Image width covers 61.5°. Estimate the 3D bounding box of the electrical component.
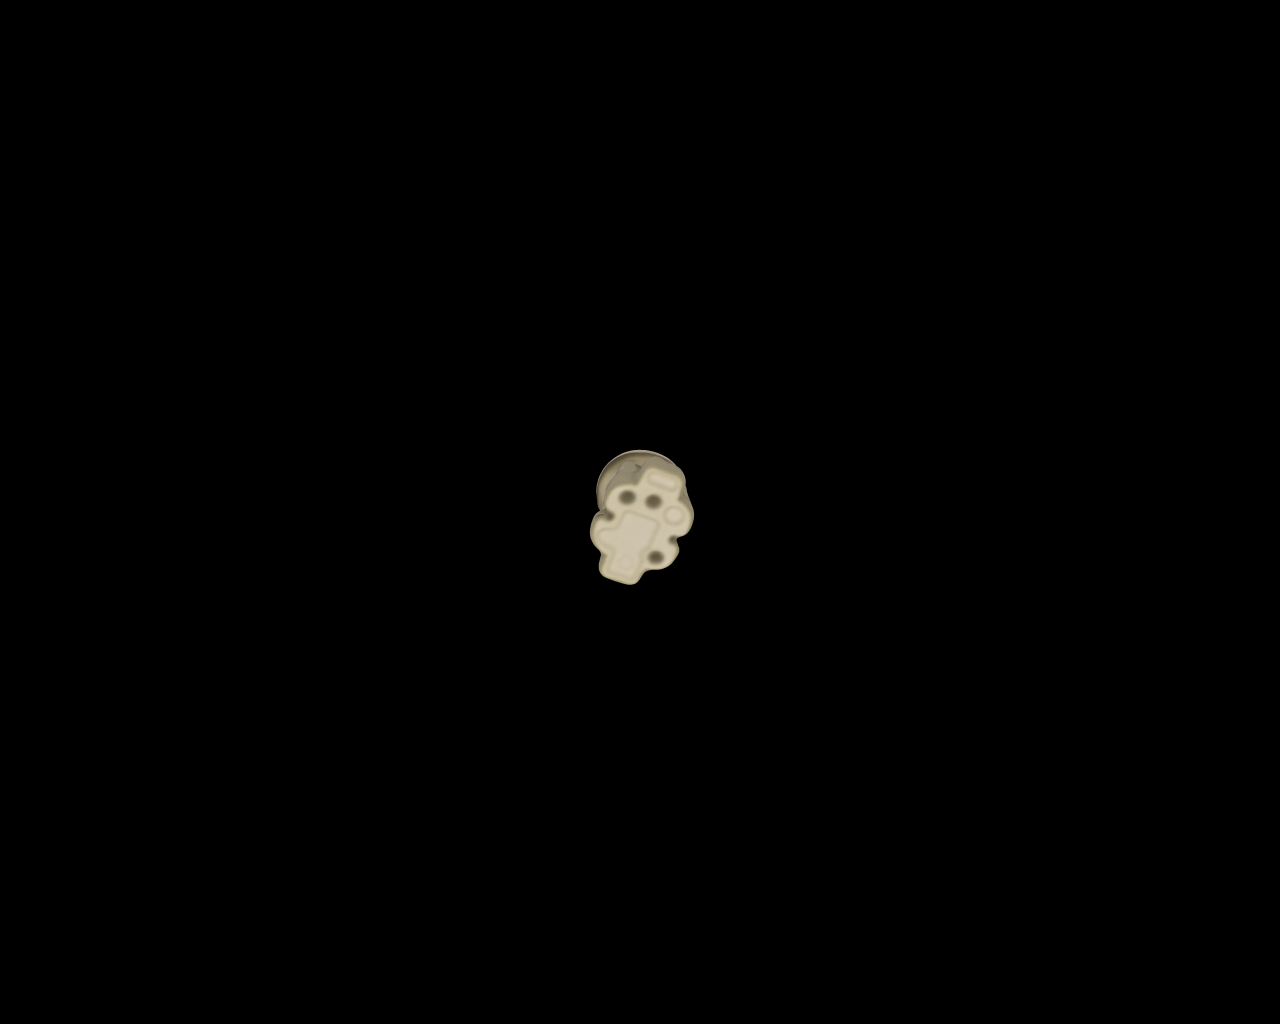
[{"bbox_3d":[0.001,-0.003,0.650,0.058,0.078,0.057,20,24,-9],"label":"electrical component"}]
